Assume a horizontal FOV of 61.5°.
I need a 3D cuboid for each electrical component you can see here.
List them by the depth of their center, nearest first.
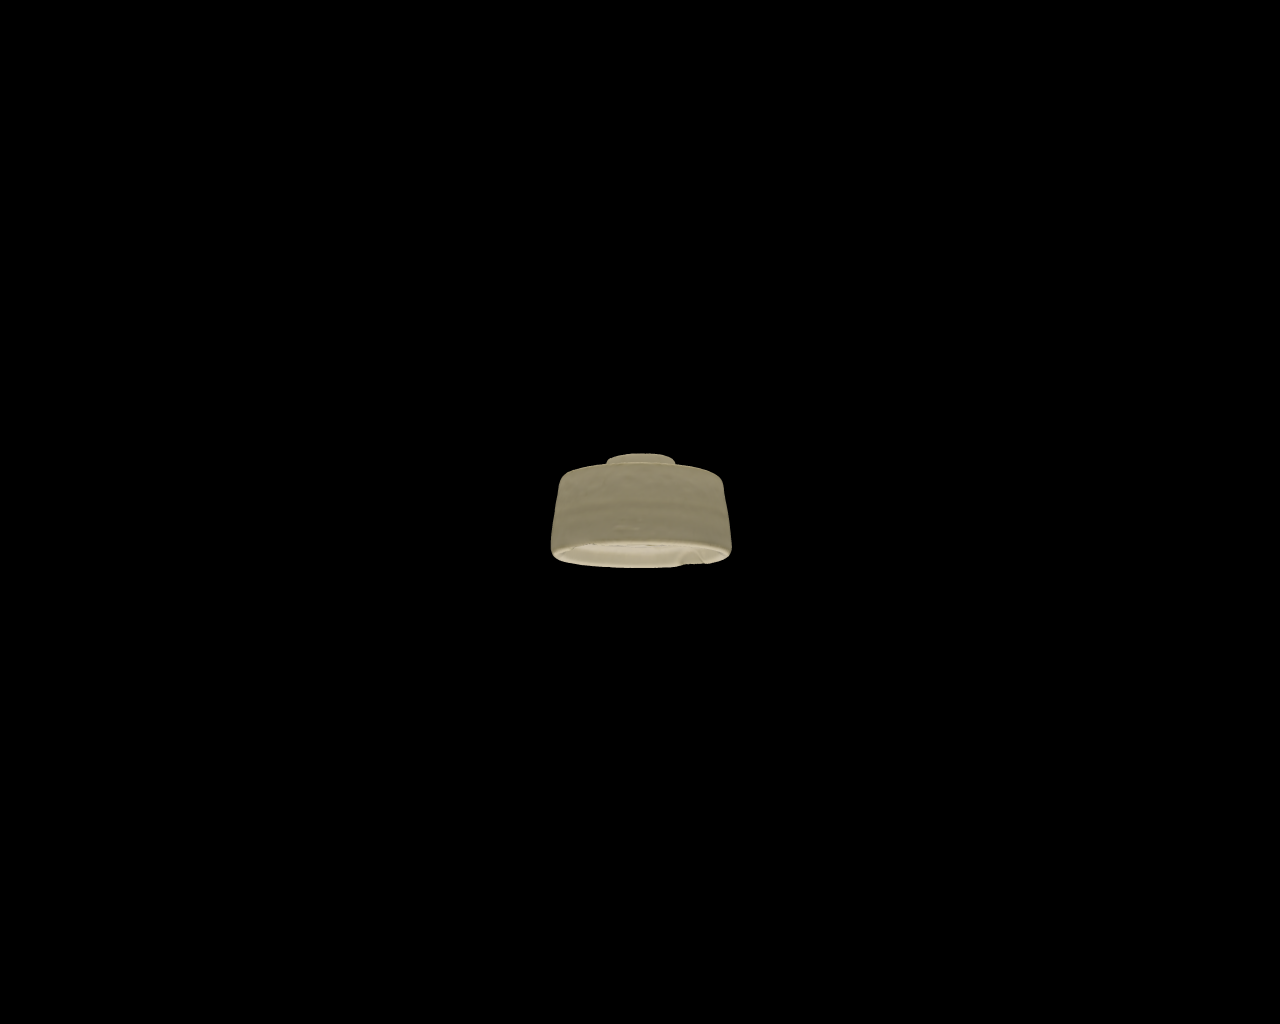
[{"bbox_3d":[0.001,-0.003,0.650,0.108,0.060,0.108,0,-11,0],"label":"electrical component"}]
